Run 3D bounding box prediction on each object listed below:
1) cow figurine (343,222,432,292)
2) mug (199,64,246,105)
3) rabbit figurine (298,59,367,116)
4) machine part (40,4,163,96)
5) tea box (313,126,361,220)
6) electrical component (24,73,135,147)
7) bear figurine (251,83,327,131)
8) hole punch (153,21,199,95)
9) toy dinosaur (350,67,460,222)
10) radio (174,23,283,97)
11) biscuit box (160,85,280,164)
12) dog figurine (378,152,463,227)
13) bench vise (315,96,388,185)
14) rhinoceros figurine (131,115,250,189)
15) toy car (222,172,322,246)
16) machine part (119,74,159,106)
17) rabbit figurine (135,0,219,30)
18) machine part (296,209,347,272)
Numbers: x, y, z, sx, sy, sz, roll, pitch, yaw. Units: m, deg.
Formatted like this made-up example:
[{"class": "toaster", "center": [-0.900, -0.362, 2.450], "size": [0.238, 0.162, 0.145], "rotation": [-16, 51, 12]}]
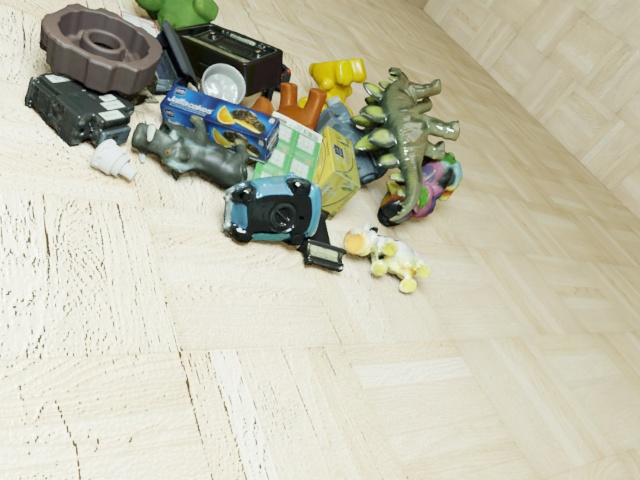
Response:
[{"class": "cow figurine", "center": [0.113, 0.018, 0.959], "size": [0.167, 0.068, 0.098], "rotation": [32, 18, -17]}, {"class": "mug", "center": [-0.191, -0.263, 1.022], "size": [0.081, 0.107, 0.109], "rotation": [-4, 88, -22]}, {"class": "rabbit figurine", "center": [0.030, -0.342, 1.294], "size": [0.163, 0.173, 0.122], "rotation": [-3, 22, 23]}, {"class": "machine part", "center": [-0.341, -0.298, 0.844], "size": [0.179, 0.056, 0.179], "rotation": [19, 41, -17]}, {"class": "tea box", "center": [0.017, -0.132, 1.037], "size": [0.068, 0.098, 0.170], "rotation": [28, 31, -26]}, {"class": "electrical component", "center": [-0.357, -0.197, 0.821], "size": [0.134, 0.058, 0.115], "rotation": [42, 35, 9]}, {"class": "bear figurine", "center": [-0.092, -0.255, 1.083], "size": [0.120, 0.131, 0.196], "rotation": [23, 18, 34]}, {"class": "hole punch", "center": [-0.294, -0.335, 1.017], "size": [0.142, 0.092, 0.116], "rotation": [64, 3, -3]}, {"class": "toy dinosaur", "center": [0.167, -0.215, 1.078], "size": [0.199, 0.105, 0.472], "rotation": [2, 49, -9]}, {"class": "radio", "center": [-0.193, -0.378, 1.113], "size": [0.230, 0.073, 0.131], "rotation": [31, 43, 24]}, {"class": "biscuit box", "center": [-0.174, -0.203, 0.936], "size": [0.203, 0.059, 0.063], "rotation": [19, 56, 6]}, {"class": "dog figurine", "center": [0.206, -0.107, 1.121], "size": [0.108, 0.191, 0.219], "rotation": [48, 19, 8]}, {"class": "bench vise", "center": [0.103, -0.220, 1.202], "size": [0.240, 0.128, 0.224], "rotation": [-5, 51, -40]}, {"class": "rhinoceros figurine", "center": [-0.208, -0.138, 0.873], "size": [0.190, 0.073, 0.112], "rotation": [22, 49, -22]}, {"class": "toy car", "center": [-0.085, -0.053, 0.859], "size": [0.162, 0.109, 0.103], "rotation": [-5, 23, -24]}, {"class": "machine part", "center": [-0.369, -0.317, 0.946], "size": [0.243, 0.079, 0.079], "rotation": [42, 33, 12]}, {"class": "rabbit figurine", "center": [-0.333, -0.521, 1.184], "size": [0.170, 0.121, 0.159], "rotation": [25, 15, -42]}, {"class": "machine part", "center": [-0.002, -0.003, 0.917], "size": [0.084, 0.039, 0.139], "rotation": [9, 42, -22]}]
